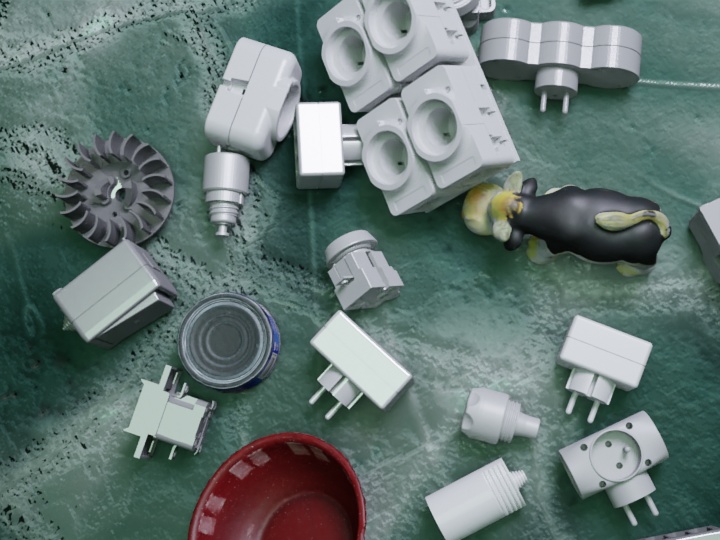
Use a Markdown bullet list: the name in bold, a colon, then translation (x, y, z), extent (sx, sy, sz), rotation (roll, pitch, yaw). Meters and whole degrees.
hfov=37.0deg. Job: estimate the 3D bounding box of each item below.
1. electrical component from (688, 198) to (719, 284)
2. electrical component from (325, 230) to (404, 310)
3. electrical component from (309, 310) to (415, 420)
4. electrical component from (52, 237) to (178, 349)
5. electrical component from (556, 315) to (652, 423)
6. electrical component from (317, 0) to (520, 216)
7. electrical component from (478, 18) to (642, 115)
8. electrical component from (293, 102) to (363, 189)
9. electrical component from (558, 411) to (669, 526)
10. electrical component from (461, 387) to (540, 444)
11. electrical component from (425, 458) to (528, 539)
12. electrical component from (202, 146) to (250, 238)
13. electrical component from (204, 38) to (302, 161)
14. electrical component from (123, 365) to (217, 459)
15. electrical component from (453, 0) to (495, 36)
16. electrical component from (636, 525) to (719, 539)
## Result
- **electrical component**: translation (0.360, -0.038, 0.879), extent (0.150, 0.061, 0.089), rotation (-25, 78, 1)
- **electrical component**: translation (0.000, 0.000, 0.916), extent (0.048, 0.066, 0.055), rotation (-40, 67, 34)
- **electrical component**: translation (-0.010, 0.091, 0.904), extent (0.083, 0.047, 0.075), rotation (42, 87, 11)
- **electrical component**: translation (-0.213, 0.029, 0.929), extent (0.096, 0.061, 0.061), rotation (-38, 78, -1)
- **electrical component**: translation (0.193, 0.086, 0.883), extent (0.066, 0.047, 0.076), rotation (21, 83, 9)
- **electrical component**: translation (0.043, -0.151, 0.903), extent (0.105, 0.060, 0.186), rotation (-29, 78, 40)
- **electrical component**: translation (0.170, -0.170, 0.928), extent (0.138, 0.052, 0.073), rotation (6, 80, 7)
- **electrical component**: translation (-0.018, -0.109, 0.941), extent (0.077, 0.047, 0.065), rotation (-2, 80, -7)
- **electrical component**: translation (0.213, 0.166, 0.868), extent (0.077, 0.044, 0.079), rotation (-26, 79, 1)
- **electrical component**: translation (0.116, 0.123, 0.887), extent (0.062, 0.043, 0.043), rotation (15, 82, 7)
- **electrical component**: translation (0.099, 0.186, 0.877), extent (0.081, 0.043, 0.043), rotation (-28, 78, 1)
- **electrical component**: translation (-0.119, -0.068, 0.947), extent (0.040, 0.040, 0.078), rotation (1, 80, 6)
- **electrical component**: translation (-0.090, -0.149, 0.951), extent (0.059, 0.053, 0.095), rotation (19, 83, 9)
- **electrical component**: translation (-0.160, 0.125, 0.917), extent (0.064, 0.042, 0.081), rotation (17, 83, 5)
- **electrical component**: translation (0.080, -0.242, 0.948), extent (0.078, 0.057, 0.058), rotation (-2, 80, 6)
- **electrical component**: translation (0.260, 0.247, 0.847), extent (0.066, 0.047, 0.076), rotation (-12, 79, 4)
